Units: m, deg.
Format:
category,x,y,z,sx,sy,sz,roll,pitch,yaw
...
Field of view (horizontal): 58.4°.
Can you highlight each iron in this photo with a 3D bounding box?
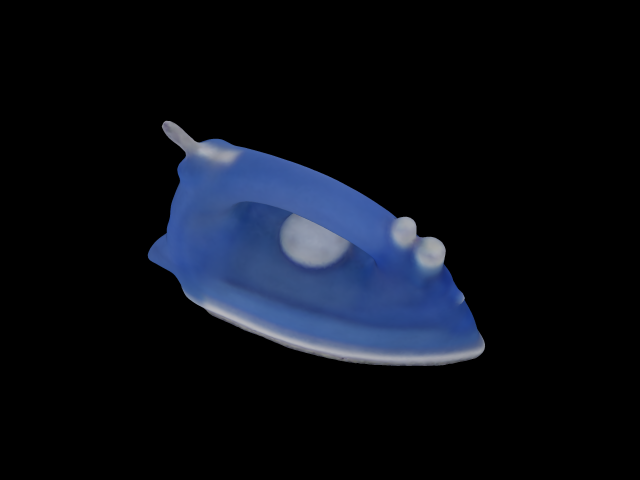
category,x,y,z,sx,sy,sz,roll,pitch,yaw
iron,0.004,0.001,0.400,0.257,0.141,0.119,20,59,13
